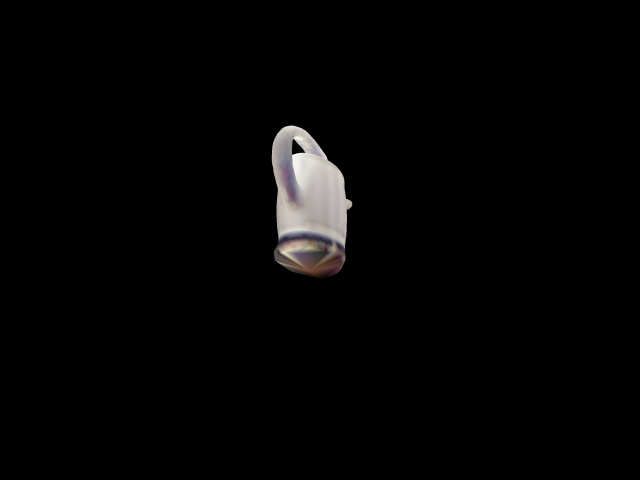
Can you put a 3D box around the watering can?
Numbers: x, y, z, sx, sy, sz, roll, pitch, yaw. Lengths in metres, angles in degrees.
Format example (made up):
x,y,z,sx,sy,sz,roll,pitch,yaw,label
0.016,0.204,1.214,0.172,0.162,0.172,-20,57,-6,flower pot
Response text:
x,y,z,sx,sy,sz,roll,pitch,yaw,label
0.003,-0.043,0.850,0.104,0.228,0.343,-8,-22,19,watering can
